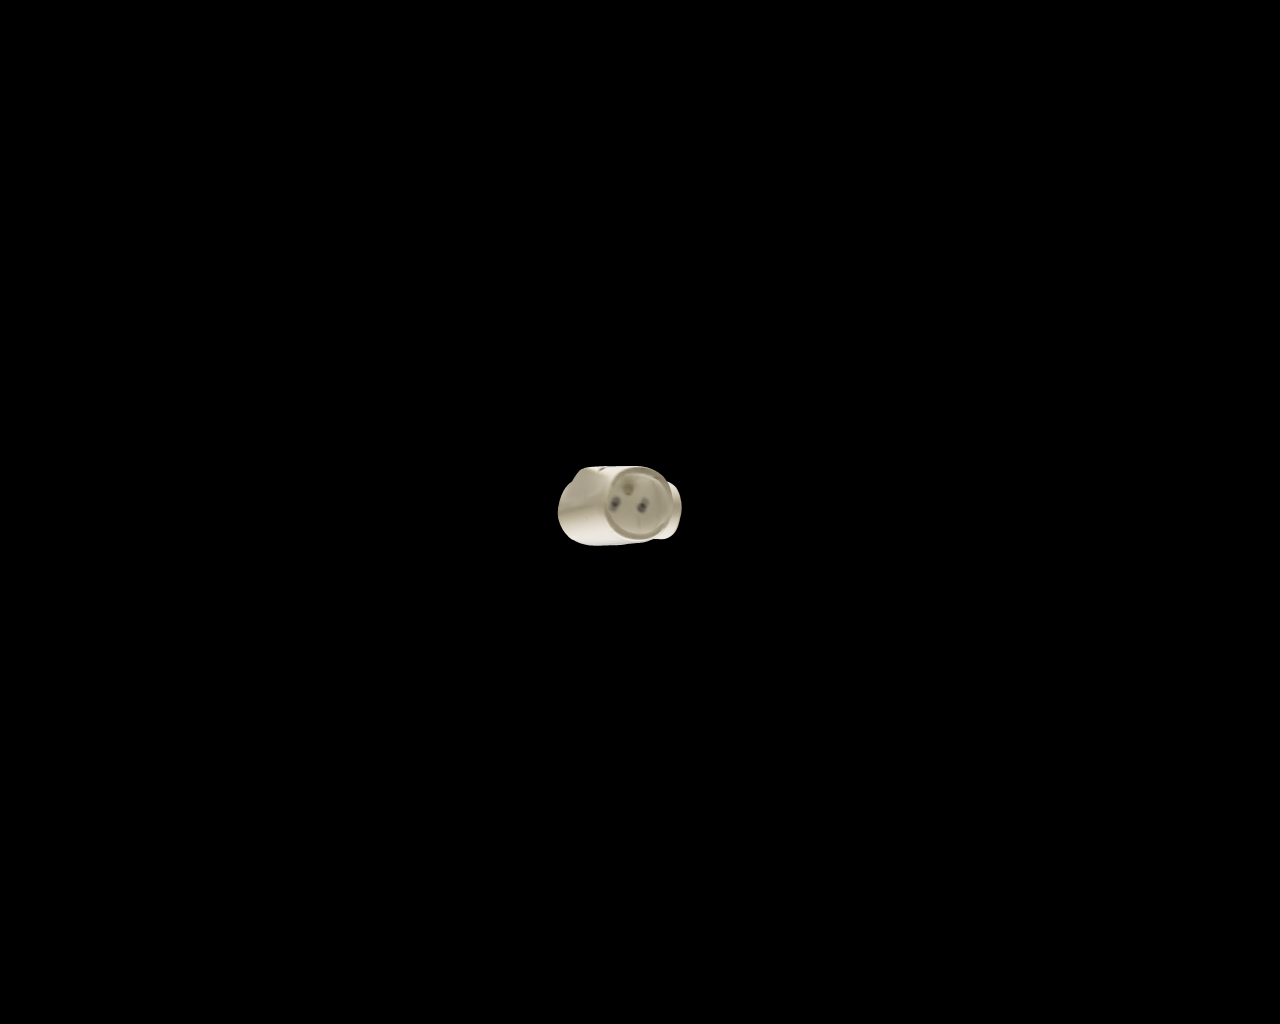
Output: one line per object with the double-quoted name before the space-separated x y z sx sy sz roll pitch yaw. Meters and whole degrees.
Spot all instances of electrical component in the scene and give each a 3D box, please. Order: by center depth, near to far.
"electrical component" 0.001 -0.003 0.650 0.079 0.043 0.077 2 -5 -24
